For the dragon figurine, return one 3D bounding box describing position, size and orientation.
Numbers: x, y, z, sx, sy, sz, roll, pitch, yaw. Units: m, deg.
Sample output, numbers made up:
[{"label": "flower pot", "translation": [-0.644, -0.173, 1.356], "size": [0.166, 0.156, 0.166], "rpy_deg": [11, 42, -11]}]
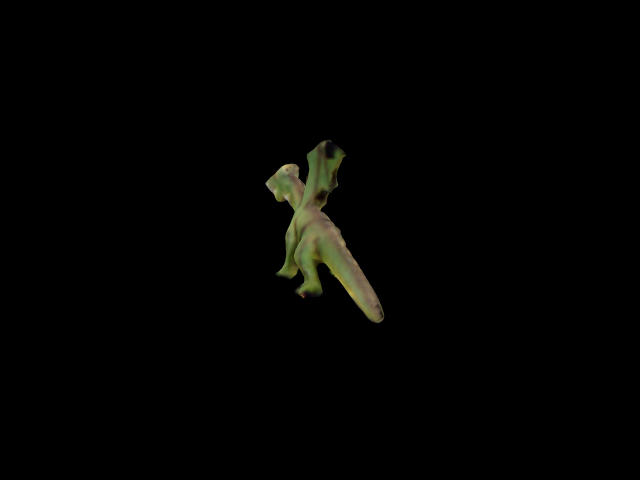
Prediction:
[{"label": "dragon figurine", "translation": [0.003, -0.043, 0.850], "size": [0.122, 0.240, 0.413], "rpy_deg": [-6, 15, -27]}]
